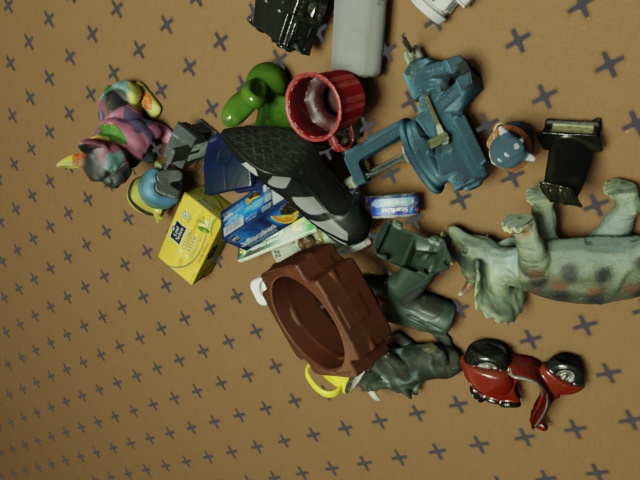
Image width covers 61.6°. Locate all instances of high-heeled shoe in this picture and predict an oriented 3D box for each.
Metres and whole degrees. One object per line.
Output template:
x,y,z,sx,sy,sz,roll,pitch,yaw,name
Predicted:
-0.034,-0.077,0.800,0.249,0.086,0.145,29,154,8,high-heeled shoe

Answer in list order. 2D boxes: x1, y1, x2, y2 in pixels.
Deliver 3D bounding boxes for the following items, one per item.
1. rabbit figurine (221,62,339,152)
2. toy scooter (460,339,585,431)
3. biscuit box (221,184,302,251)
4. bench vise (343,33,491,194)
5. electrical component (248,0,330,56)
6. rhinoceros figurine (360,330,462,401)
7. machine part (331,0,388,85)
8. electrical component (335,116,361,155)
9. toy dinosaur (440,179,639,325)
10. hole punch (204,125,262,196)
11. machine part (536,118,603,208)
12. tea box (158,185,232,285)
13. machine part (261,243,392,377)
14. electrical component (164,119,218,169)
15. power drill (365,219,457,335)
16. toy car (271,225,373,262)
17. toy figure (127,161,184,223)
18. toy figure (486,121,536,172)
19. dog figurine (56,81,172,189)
-0.079,-0.202,0.855,0.121,0.159,0.170,-31,77,42,rabbit figurine
0.312,0.234,0.846,0.184,0.075,0.135,6,112,20,toy scooter
-0.078,-0.056,0.897,0.203,0.062,0.059,-29,53,28,biscuit box
0.125,-0.151,0.774,0.241,0.129,0.223,-27,92,28,bench vise
-0.043,-0.358,0.793,0.115,0.058,0.134,45,127,35,electrical component
0.151,0.217,0.928,0.190,0.073,0.112,-24,107,30,rhinoceros figurine
0.058,-0.322,0.766,0.079,0.079,0.243,13,113,23,machine part
0.033,-0.180,0.834,0.021,0.063,0.094,8,94,51,electrical component
0.362,0.027,0.723,0.405,0.131,0.191,1,126,19,toy dinosaur
-0.145,-0.136,0.936,0.142,0.092,0.115,-7,101,34,hole punch
0.317,-0.105,0.690,0.084,0.139,0.039,9,149,21,machine part
-0.235,-0.009,1.041,0.098,0.068,0.169,36,122,11,tea box
0.007,0.112,0.861,0.201,0.087,0.201,-20,101,57,machine part
-0.242,-0.167,0.955,0.048,0.119,0.074,39,124,9,electrical component
0.110,0.064,0.848,0.232,0.086,0.207,22,140,13,power drill
-0.002,-0.003,0.929,0.202,0.056,0.073,-15,101,31,toy car
-0.308,-0.095,1.007,0.089,0.082,0.180,38,159,-17,toy figure
0.249,-0.120,0.696,0.064,0.154,0.057,23,115,17,toy figure
-0.375,-0.189,0.958,0.108,0.219,0.191,-26,96,29,dog figurine
